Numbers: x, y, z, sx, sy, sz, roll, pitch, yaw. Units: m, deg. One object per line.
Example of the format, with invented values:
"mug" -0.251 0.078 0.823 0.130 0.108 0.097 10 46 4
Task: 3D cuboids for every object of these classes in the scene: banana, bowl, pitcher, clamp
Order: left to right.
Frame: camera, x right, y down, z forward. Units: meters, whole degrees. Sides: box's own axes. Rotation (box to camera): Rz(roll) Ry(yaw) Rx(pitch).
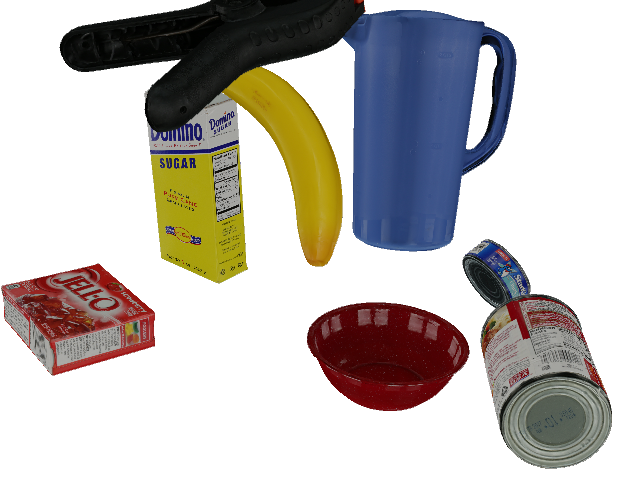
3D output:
"clamp" -0.044 -0.107 0.568 0.171 0.039 0.120 -22 42 -15
"banana" -0.028 -0.071 0.805 0.069 0.198 0.037 -36 -22 0
"bowl" 0.066 0.123 1.071 0.162 0.055 0.162 2 25 -1
"pitcher" 0.105 -0.116 1.115 0.149 0.243 0.144 11 15 33

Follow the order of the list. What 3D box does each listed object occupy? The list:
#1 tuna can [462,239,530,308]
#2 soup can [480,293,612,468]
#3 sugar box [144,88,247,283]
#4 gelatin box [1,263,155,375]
"tuna can" 0.211 0.043 1.286 0.033 0.086 0.086 -37 11 -15
"soup can" 0.140 0.086 0.671 0.068 0.068 0.102 0 24 2
"sugar box" -0.118 -0.056 1.015 0.093 0.176 0.048 19 34 40
"gelatin box" -0.162 0.050 0.711 0.073 0.030 0.089 -14 29 -32
